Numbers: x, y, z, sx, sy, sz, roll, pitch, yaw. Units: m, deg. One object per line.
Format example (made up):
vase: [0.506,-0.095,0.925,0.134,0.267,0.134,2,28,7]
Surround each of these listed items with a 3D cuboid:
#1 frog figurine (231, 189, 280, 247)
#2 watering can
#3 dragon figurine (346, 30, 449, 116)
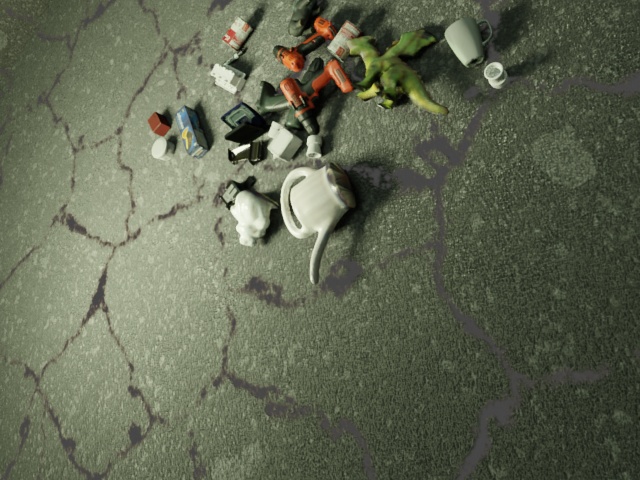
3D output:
frog figurine: [-0.212,-0.067,1.550,0.138,0.121,0.160,26,81,18]
watering can: [0.004,-0.071,1.407,0.222,0.103,0.354,-33,59,22]
dragon figurine: [0.220,-0.471,1.385,0.414,0.120,0.244,28,85,35]
